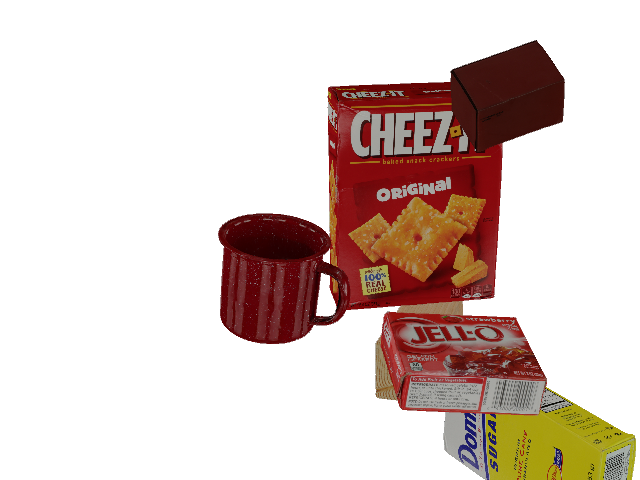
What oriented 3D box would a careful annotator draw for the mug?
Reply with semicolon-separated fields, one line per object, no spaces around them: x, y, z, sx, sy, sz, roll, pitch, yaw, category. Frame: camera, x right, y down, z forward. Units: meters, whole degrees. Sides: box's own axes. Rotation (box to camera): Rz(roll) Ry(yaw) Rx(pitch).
-0.030;0.036;0.886;0.117;0.081;0.093;14;26;17;mug

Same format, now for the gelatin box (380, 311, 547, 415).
0.086;0.074;0.659;0.089;0.030;0.073;4;25;-8;gelatin box

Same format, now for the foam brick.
0.151;-0.117;0.865;0.078;0.051;0.053;-19;-36;-6;foam brick

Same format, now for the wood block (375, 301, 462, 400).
0.150;0.157;1.585;0.091;0.090;0.205;4;17;16;wood block

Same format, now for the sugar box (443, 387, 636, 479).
0.172;0.167;0.871;0.048;0.093;0.176;-10;22;-34;sugar box

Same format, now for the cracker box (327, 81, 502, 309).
0.092;-0.043;1.050;0.164;0.214;0.072;-3;21;-7;cracker box
